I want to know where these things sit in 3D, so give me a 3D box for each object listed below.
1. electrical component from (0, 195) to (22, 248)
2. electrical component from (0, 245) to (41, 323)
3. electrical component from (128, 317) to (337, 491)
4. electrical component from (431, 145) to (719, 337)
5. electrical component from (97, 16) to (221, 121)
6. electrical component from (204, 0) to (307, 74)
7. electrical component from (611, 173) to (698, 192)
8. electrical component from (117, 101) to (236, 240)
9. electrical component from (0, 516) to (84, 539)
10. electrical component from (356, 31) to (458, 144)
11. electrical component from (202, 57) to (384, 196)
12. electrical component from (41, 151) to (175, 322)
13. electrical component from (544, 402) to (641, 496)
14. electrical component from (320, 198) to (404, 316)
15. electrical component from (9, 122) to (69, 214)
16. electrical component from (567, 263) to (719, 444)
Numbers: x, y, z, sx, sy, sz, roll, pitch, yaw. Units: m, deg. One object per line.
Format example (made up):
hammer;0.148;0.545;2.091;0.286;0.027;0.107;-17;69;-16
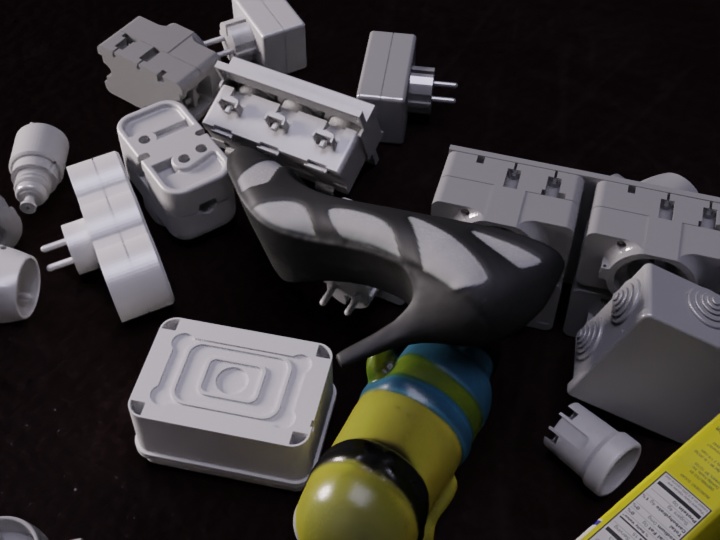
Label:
electrical component;-0.274;-0.040;0.772;0.048;0.048;0.062;-25;48;-20
electrical component;-0.265;0.022;0.720;0.077;0.043;0.079;6;50;4
electrical component;-0.076;0.083;0.660;0.113;0.057;0.078;10;50;8
electrical component;0.140;-0.006;0.705;0.186;0.105;0.060;12;51;10
electrical component;-0.157;-0.162;0.871;0.089;0.050;0.055;28;55;22
electrical component;-0.093;-0.194;0.901;0.077;0.047;0.065;-22;54;-18
electrical component;0.191;-0.043;0.776;0.077;0.044;0.079;-33;57;-25
electrical component;-0.134;-0.070;0.788;0.054;0.059;0.095;-27;55;-21
electrical component;-0.167;0.166;0.577;0.079;0.077;0.043;-9;50;-8
electrical component;0.040;-0.145;0.860;0.076;0.047;0.083;6;50;5
electrical component;-0.052;-0.107;0.816;0.121;0.078;0.063;22;75;17
electrical component;-0.185;-0.020;0.750;0.074;0.052;0.138;-20;53;-11
electrical component;0.140;0.108;0.653;0.040;0.040;0.046;-33;53;-25
electrical component;0.000;0.000;0.738;0.066;0.047;0.076;21;54;18
electrical component;-0.242;-0.074;0.804;0.040;0.040;0.078;-1;50;-2
electrical component;0.187;0.051;0.655;0.100;0.099;0.048;24;46;-9
